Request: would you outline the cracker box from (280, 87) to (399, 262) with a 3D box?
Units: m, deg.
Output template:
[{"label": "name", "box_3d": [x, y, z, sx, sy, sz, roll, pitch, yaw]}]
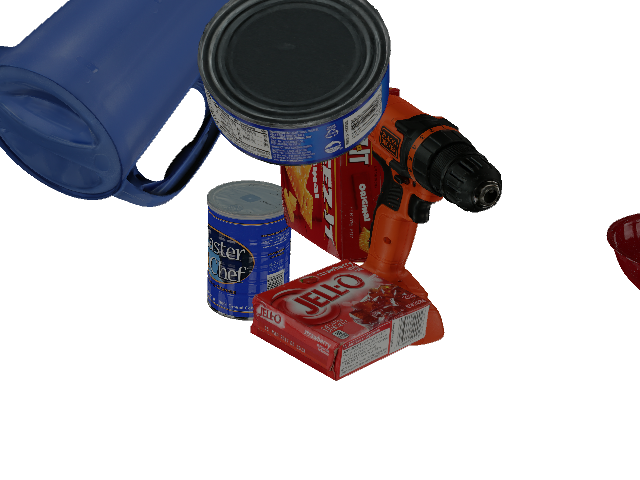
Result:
[{"label": "cracker box", "box_3d": [0.015, -0.078, 1.093, 0.072, 0.164, 0.214, -6, 12, -15]}]

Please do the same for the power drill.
[{"label": "power drill", "box_3d": [0.082, -0.011, 0.886, 0.057, 0.188, 0.185, -2, 26, -23]}]

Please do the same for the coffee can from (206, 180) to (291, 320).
[{"label": "coffee can", "box_3d": [-0.086, 0.011, 1.290, 0.103, 0.140, 0.103, 2, 26, -1]}]

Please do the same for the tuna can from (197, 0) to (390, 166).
[{"label": "tuna can", "box_3d": [-0.011, -0.076, 0.484, 0.086, 0.086, 0.034, 0, -31, 4]}]

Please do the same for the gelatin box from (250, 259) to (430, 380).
[{"label": "gelatin box", "box_3d": [0.013, 0.047, 0.664, 0.073, 0.030, 0.089, 27, 31, 37]}]

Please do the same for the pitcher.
[{"label": "pitcher", "box_3d": [-0.149, -0.151, 0.881, 0.145, 0.149, 0.242, 13, 51, 26]}]

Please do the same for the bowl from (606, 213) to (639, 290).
[{"label": "bowl", "box_3d": [0.390, 0.024, 1.156, 0.162, 0.055, 0.162, 0, 26, 0]}]
